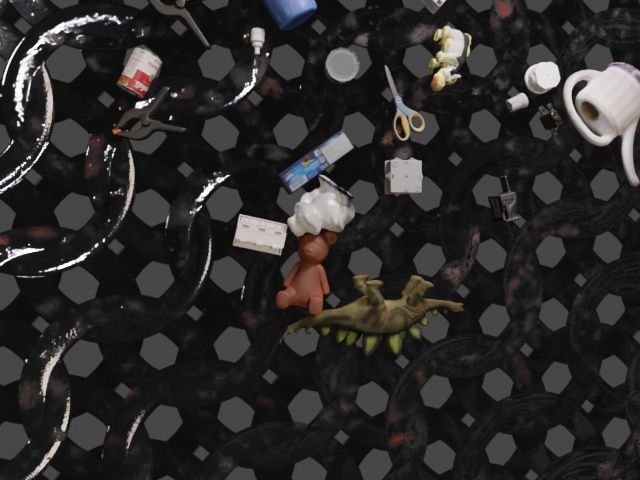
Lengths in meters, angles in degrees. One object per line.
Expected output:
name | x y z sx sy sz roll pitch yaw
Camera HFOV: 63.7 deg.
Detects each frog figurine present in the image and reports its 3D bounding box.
frog figurine | 0.004 -0.064 1.270 0.138 0.159 0.122 39 1 13

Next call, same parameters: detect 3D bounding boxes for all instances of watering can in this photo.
watering can | 0.811 -0.334 1.405 0.225 0.346 0.104 -42 6 -6
